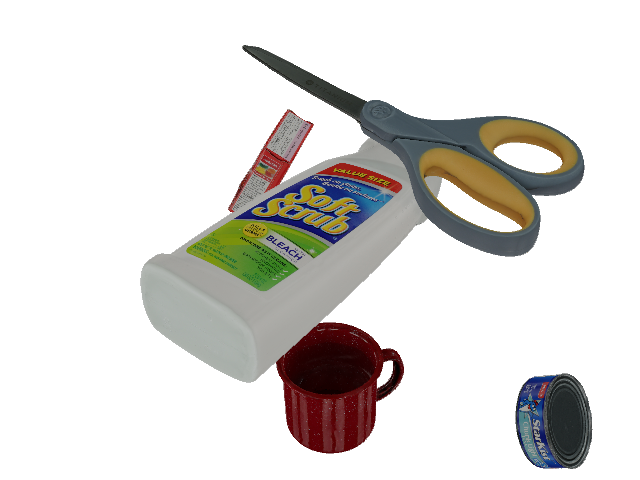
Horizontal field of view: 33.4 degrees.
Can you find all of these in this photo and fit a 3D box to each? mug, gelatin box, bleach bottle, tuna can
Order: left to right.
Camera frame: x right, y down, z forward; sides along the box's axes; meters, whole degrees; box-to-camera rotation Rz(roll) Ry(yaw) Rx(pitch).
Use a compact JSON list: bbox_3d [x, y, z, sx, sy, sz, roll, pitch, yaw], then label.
[{"bbox_3d":[-0.044,-0.067,0.945,0.030,0.073,0.089,31,33,-5],"label":"gelatin box"},{"bbox_3d":[-0.001,-0.011,0.738,0.103,0.068,0.250,28,48,26],"label":"bleach bottle"},{"bbox_3d":[0.020,0.130,0.949,0.117,0.081,0.093,-17,41,-18],"label":"mug"},{"bbox_3d":[0.214,0.166,0.977,0.034,0.086,0.085,-11,-7,40],"label":"tuna can"}]

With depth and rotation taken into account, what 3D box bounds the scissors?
[{"bbox_3d":[0.051,-0.064,0.545,0.096,0.016,0.202,-24,50,-23],"label":"scissors"}]
